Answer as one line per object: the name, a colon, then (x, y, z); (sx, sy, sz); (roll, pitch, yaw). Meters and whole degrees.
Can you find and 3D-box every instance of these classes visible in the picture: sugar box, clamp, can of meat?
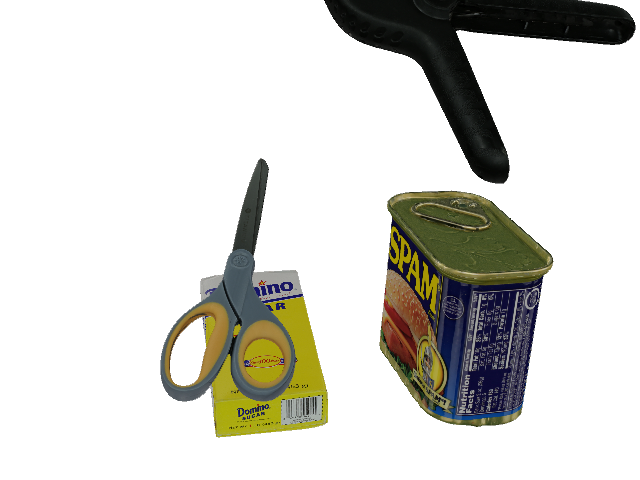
sugar box: (-0.053, 0.092, 0.923); (0.093, 0.048, 0.176); (-4, 35, -9)
clamp: (0.070, -0.130, 0.652); (0.210, 0.164, 0.036); (30, -32, 11)
can of meat: (0.067, 0.032, 0.532); (0.057, 0.084, 0.102); (-3, 24, -15)

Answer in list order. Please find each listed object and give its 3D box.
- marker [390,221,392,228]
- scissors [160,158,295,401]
marker: (0.110, 0.001, 0.824); (0.121, 0.020, 0.020); (16, 8, 27)
scissors: (-0.040, 0.029, 0.731); (0.096, 0.201, 0.016); (20, -34, 11)
